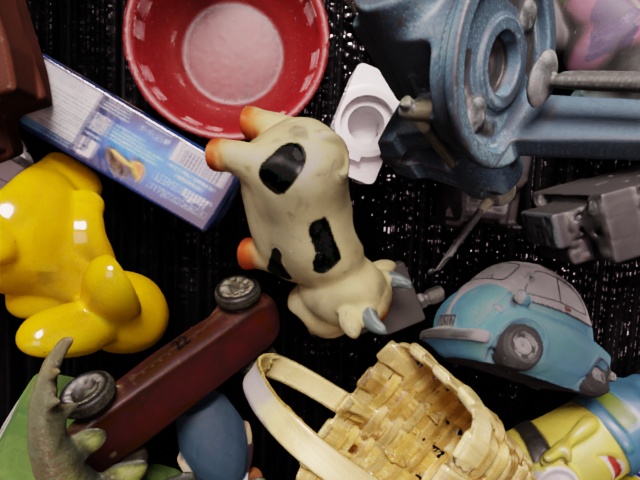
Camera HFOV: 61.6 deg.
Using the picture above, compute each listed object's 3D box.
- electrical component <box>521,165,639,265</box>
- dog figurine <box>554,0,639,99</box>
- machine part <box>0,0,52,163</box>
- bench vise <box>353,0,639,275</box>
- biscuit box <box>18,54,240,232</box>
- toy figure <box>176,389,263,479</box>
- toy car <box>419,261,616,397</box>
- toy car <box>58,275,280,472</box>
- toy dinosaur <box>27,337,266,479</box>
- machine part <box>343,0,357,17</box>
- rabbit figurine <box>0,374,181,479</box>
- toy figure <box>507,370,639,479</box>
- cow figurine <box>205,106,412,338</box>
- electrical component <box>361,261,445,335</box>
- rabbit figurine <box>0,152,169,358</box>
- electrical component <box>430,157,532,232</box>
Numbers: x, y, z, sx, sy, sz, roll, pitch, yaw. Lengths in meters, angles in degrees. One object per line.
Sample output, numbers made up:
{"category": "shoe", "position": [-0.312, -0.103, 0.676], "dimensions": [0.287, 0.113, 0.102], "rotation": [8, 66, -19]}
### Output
{"category": "electrical component", "position": [0.247, -0.023, 0.455], "dimensions": [0.134, 0.115, 0.058], "rotation": [-16, 95, -4]}
{"category": "dog figurine", "position": [0.252, -0.145, 0.393], "dimensions": [0.108, 0.219, 0.191], "rotation": [-31, 98, -4]}
{"category": "machine part", "position": [-0.302, -0.135, 0.346], "dimensions": [0.201, 0.087, 0.201], "rotation": [-15, 97, -8]}
{"category": "bench vise", "position": [0.129, -0.077, 0.327], "dimensions": [0.129, 0.241, 0.223], "rotation": [-51, 132, -23]}
{"category": "biscuit box", "position": [-0.162, -0.082, 0.446], "dimensions": [0.203, 0.063, 0.059], "rotation": [31, 92, -7]}
{"category": "toy figure", "position": [-0.082, 0.212, 0.484], "dimensions": [0.064, 0.058, 0.154], "rotation": [-16, 102, 7]}
{"category": "toy car", "position": [0.178, 0.071, 0.468], "dimensions": [0.161, 0.109, 0.103], "rotation": [18, 77, -15]}
{"category": "toy car", "position": [-0.114, 0.106, 0.430], "dimensions": [0.202, 0.053, 0.089], "rotation": [-34, 131, -33]}
{"category": "toy dinosaur", "position": [-0.111, 0.269, 0.408], "dimensions": [0.198, 0.105, 0.470], "rotation": [-30, 123, -8]}
{"category": "machine part", "position": [0.089, -0.175, 0.468], "dimensions": [0.084, 0.039, 0.139], "rotation": [-44, 95, -8]}
{"category": "rabbit figurine", "position": [-0.200, 0.223, 0.451], "dimensions": [0.170, 0.121, 0.159], "rotation": [30, 97, -22]}
{"category": "toy figure", "position": [0.246, 0.184, 0.494], "dimensions": [0.180, 0.089, 0.082], "rotation": [-32, 93, -9]}
{"category": "cow figurine", "position": [-0.001, -0.001, 0.419], "dimensions": [0.127, 0.085, 0.194], "rotation": [12, 131, 29]}
{"category": "electrical component", "position": [0.066, 0.050, 0.496], "dimensions": [0.094, 0.021, 0.063], "rotation": [-20, 96, -1]}
{"category": "rabbit figurine", "position": [-0.185, 0.027, 0.425], "dimensions": [0.122, 0.162, 0.173], "rotation": [-46, 115, -11]}
{"category": "electrical component", "position": [0.143, -0.068, 0.476], "dimensions": [0.075, 0.048, 0.119], "rotation": [1, 95, -5]}
